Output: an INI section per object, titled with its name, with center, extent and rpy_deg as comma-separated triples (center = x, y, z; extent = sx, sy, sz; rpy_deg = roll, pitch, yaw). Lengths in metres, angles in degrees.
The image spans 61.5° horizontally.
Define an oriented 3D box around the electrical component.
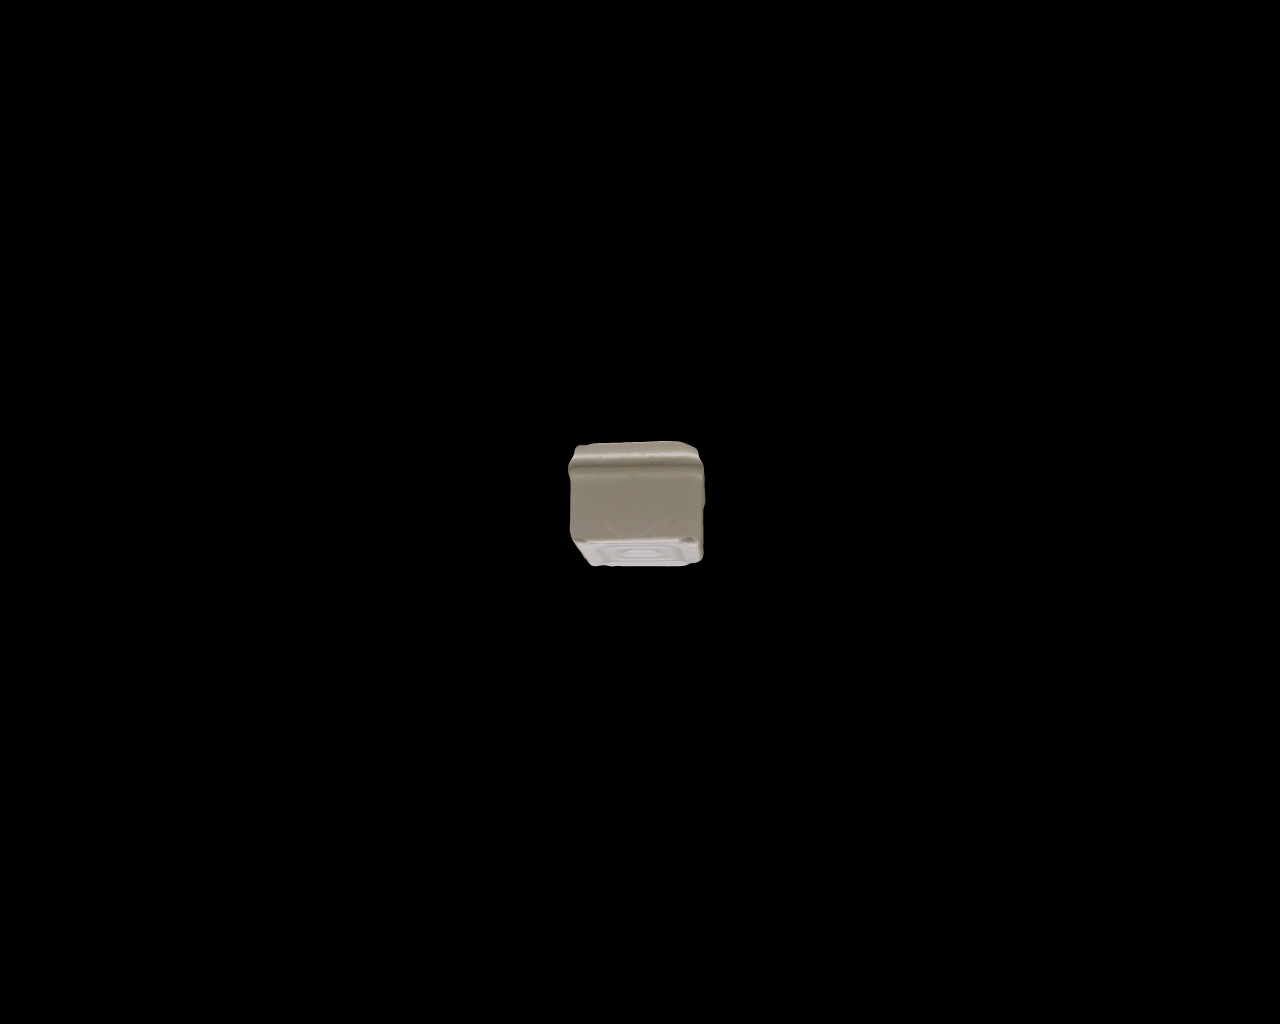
[electrical component]
center = 0.001, -0.003, 0.650
extent = 0.078, 0.057, 0.113
rpy_deg = -1, -11, 4
